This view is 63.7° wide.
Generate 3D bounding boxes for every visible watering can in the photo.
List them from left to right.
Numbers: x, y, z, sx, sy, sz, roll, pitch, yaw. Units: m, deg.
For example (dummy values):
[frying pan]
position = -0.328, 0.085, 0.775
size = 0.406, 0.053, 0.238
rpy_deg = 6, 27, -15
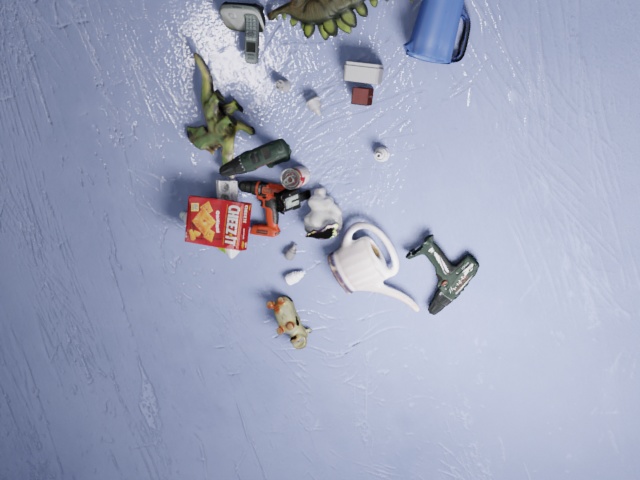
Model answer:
[watering can]
position = 0.164, 0.112, 1.681
size = 0.222, 0.105, 0.347
rpy_deg = -27, 92, 23

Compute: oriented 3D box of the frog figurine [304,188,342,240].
[frog figurine]
position = 0.005, -0.086, 1.711
size = 0.136, 0.121, 0.163
rpy_deg = -29, 56, 31

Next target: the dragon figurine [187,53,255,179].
[dragon figurine]
position = -0.378, -0.401, 1.761
size = 0.240, 0.124, 0.410
rpy_deg = -31, 90, 30
